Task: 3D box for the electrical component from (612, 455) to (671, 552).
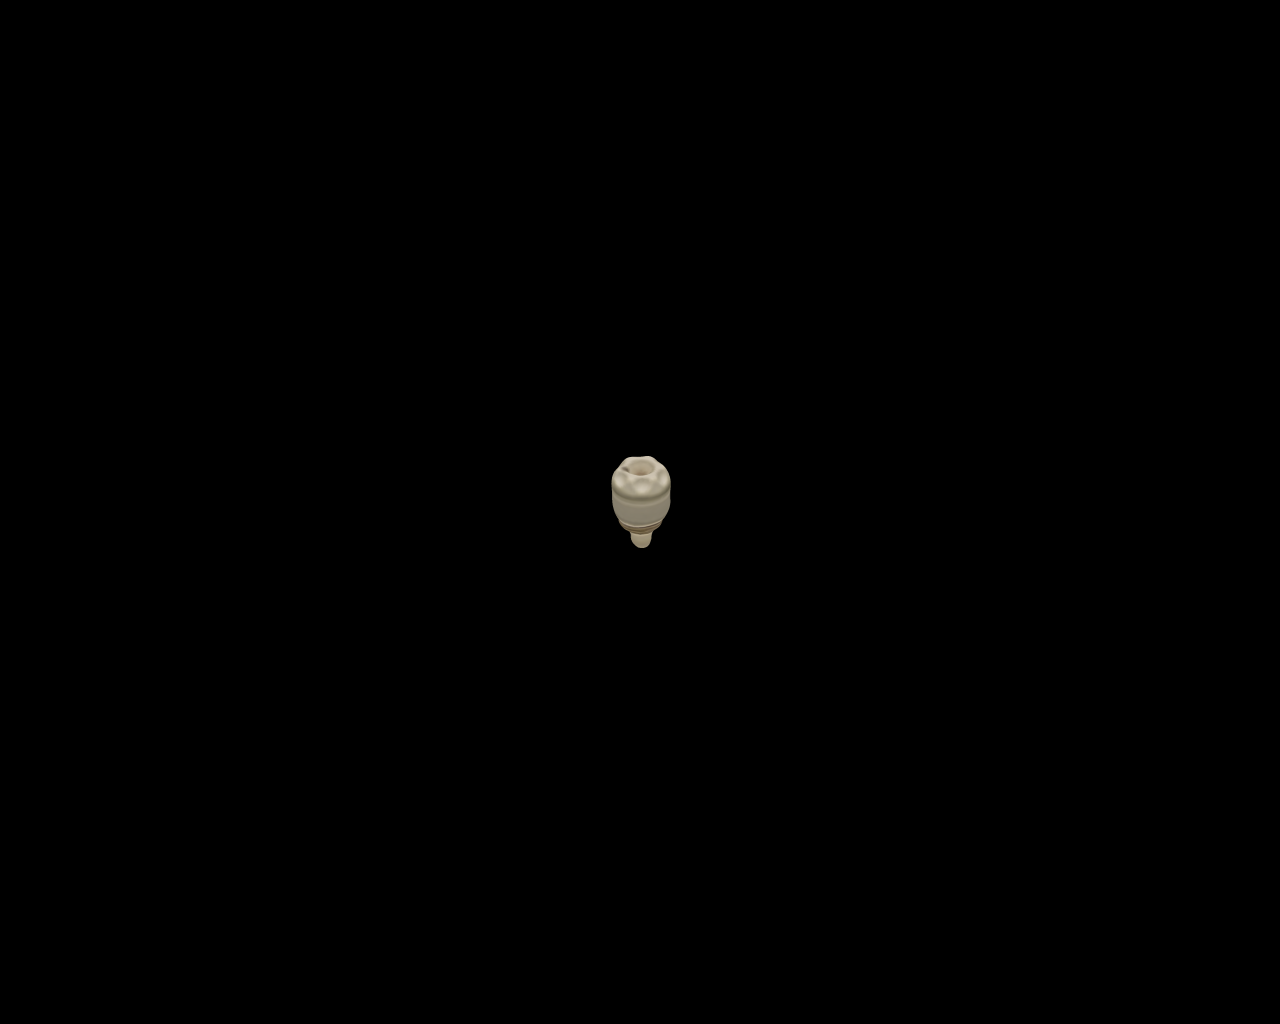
[{"bbox_3d":[0.001,-0.003,0.650,0.035,0.061,0.035,0,37,0],"label":"electrical component"}]
